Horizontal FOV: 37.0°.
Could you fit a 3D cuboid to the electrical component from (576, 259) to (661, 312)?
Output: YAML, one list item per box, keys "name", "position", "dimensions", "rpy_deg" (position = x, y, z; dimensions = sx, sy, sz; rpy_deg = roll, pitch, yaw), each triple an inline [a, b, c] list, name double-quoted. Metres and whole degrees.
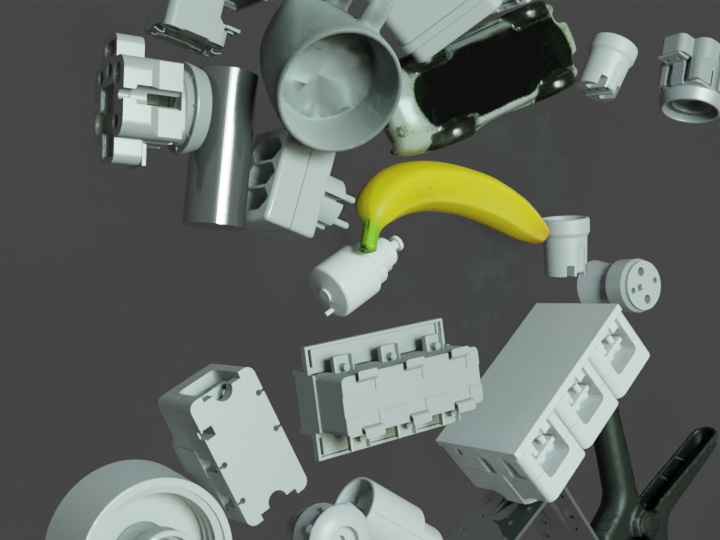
- name: "electrical component"
  position: [0.216, 0.013, 0.898]
  dimensions: [0.045, 0.055, 0.045]
  rpy_deg: [1, 88, -34]

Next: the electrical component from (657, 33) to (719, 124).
- name: "electrical component"
  position: [0.299, -0.167, 0.960]
  dimensions: [0.078, 0.058, 0.057]
  rpy_deg: [22, 73, -33]

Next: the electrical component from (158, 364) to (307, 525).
- name: "electrical component"
  position: [-0.083, 0.109, 0.686]
  dimensions: [0.050, 0.056, 0.089]
  rpy_deg: [-33, 107, -31]

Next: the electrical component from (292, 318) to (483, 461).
- name: "electrical component"
  position: [0.022, 0.083, 0.756]
  dimensions: [0.121, 0.063, 0.078]
  rpy_deg: [-10, 94, -35]

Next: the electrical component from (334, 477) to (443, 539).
- name: "electrical component"
  position: [0.024, 0.184, 0.766]
  dimensions: [0.081, 0.043, 0.043]
  rpy_deg: [35, 69, -29]

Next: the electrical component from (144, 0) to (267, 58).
- name: "electrical component"
  position: [-0.106, -0.174, 0.687]
  dimensions: [0.081, 0.042, 0.063]
  rpy_deg: [17, 81, -33]

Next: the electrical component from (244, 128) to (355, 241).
- name: "electrical component"
  position: [-0.036, -0.051, 0.728]
  dimensions: [0.077, 0.047, 0.065]
  rpy_deg: [22, 76, -33]

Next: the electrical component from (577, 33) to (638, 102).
- name: "electrical component"
  position: [0.208, -0.170, 0.908]
  dimensions: [0.040, 0.040, 0.046]
  rpy_deg: [31, 78, -30]

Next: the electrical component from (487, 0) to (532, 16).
- name: "electrical component"
  position: [0.106, -0.253, 0.824]
  dimensions: [0.061, 0.062, 0.096]
  rpy_deg: [-41, 111, -29]

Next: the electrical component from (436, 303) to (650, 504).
- name: "electrical component"
  position: [0.143, 0.100, 0.824]
  dimensions: [0.150, 0.089, 0.061]
  rpy_deg: [-50, 115, -25]

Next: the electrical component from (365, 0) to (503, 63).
- name: "electrical component"
  position: [0.053, -0.202, 0.749]
  dimensions: [0.057, 0.078, 0.113]
  rpy_deg: [48, 24, -21]

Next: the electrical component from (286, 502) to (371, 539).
- name: "electrical component"
  position: [-0.027, 0.177, 0.720]
  dimensions: [0.048, 0.062, 0.048]
  rpy_deg: [1, 88, -35]

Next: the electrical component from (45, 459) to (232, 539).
- name: "electrical component"
  position: [-0.129, 0.172, 0.649]
  dimensions: [0.108, 0.060, 0.108]
  rpy_deg: [1, 88, -35]

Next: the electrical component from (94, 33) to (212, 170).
- name: "electrical component"
  position: [-0.127, -0.101, 0.661]
  dimensions: [0.057, 0.058, 0.078]
  rpy_deg: [3, 87, -32]

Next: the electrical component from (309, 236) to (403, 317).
- name: "electrical component"
  position: [0.000, 0.000, 0.757]
  dimensions: [0.078, 0.040, 0.040]
  rpy_deg: [-36, 109, -31]

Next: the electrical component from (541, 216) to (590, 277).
- name: "electrical component"
  position: [0.167, -0.020, 0.875]
  dimensions: [0.040, 0.040, 0.046]
  rpy_deg: [-9, 100, -35]
